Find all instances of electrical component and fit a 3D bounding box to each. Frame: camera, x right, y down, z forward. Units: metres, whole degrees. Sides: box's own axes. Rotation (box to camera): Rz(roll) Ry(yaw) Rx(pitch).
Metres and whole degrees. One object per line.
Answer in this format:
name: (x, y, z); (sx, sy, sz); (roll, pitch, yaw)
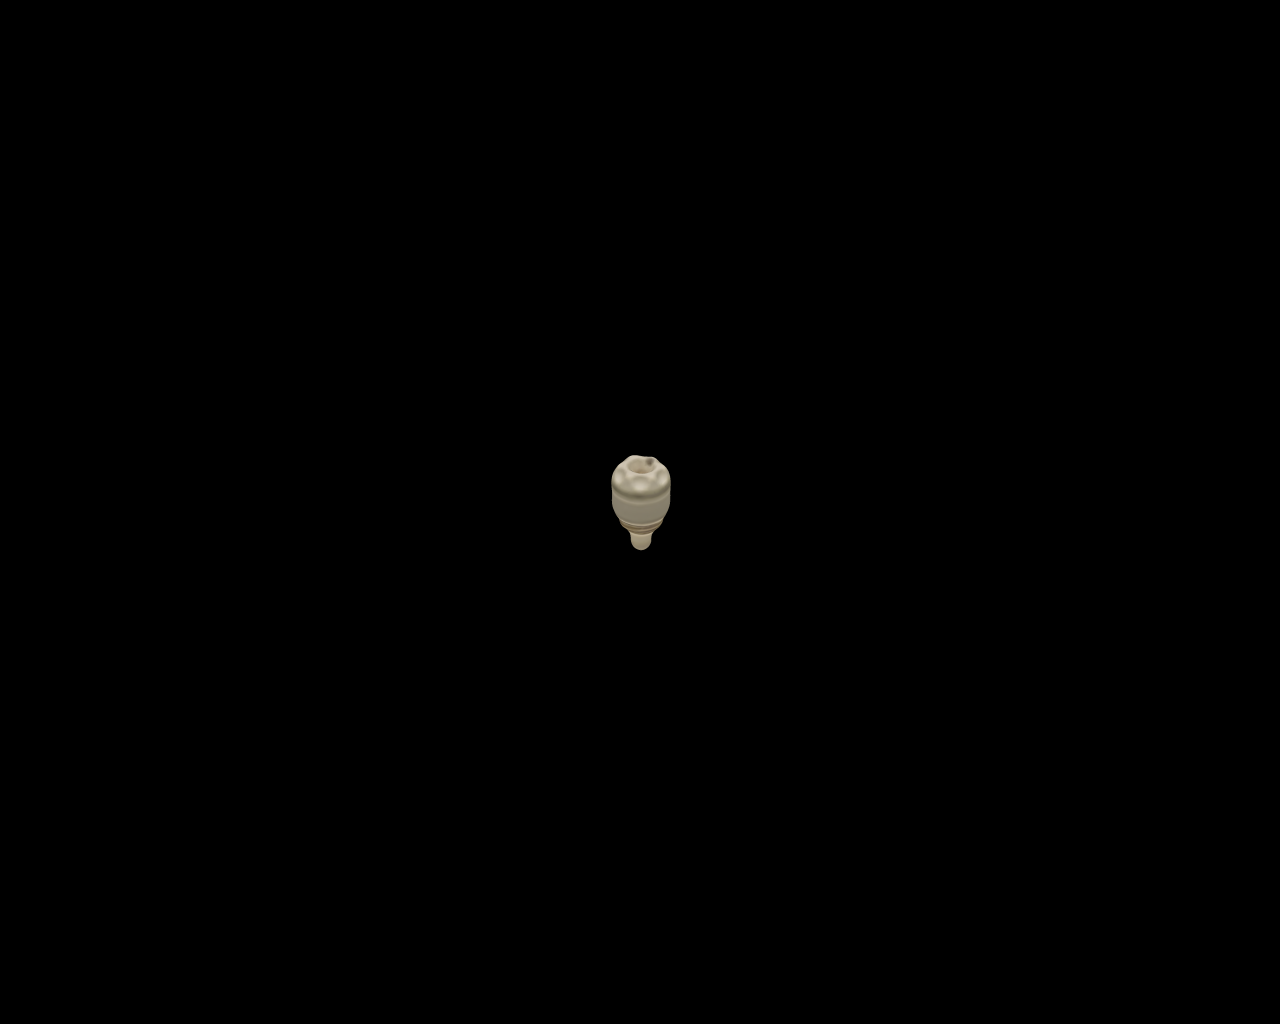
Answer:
electrical component: (0.001, -0.003, 0.650); (0.035, 0.061, 0.035); (0, 34, 0)
